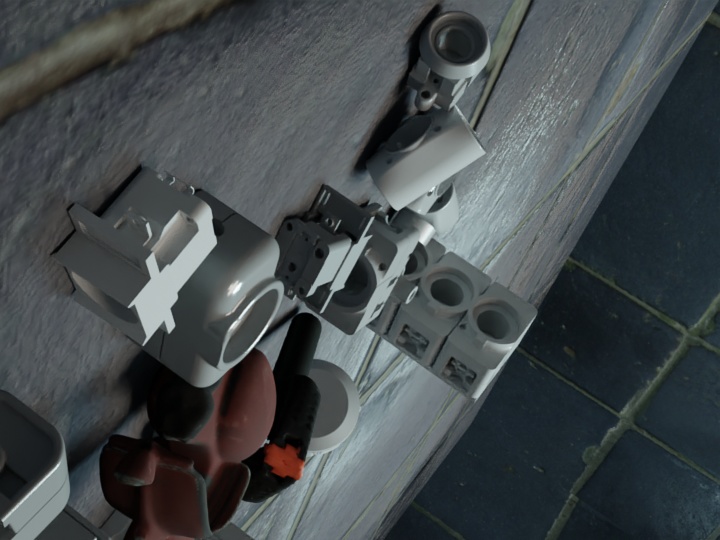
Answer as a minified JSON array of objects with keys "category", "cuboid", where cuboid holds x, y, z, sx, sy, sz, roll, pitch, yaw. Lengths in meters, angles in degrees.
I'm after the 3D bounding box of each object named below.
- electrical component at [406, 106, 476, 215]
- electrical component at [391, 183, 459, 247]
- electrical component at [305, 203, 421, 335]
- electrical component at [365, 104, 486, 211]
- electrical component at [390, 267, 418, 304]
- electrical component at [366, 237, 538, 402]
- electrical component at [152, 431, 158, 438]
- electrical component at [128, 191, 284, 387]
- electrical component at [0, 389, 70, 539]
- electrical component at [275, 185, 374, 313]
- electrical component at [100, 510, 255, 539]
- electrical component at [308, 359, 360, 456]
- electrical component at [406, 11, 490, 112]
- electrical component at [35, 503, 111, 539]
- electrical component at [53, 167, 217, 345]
[{"category":"electrical component","cuboid":[0.059,-0.087,0.866,0.077,0.044,0.079,-58,167,10]},{"category":"electrical component","cuboid":[0.053,-0.047,0.942,0.079,0.044,0.077,-55,167,-4]},{"category":"electrical component","cuboid":[0.000,0.000,0.851,0.056,0.050,0.089,-33,154,-60]},{"category":"electrical component","cuboid":[0.046,-0.090,0.794,0.077,0.044,0.079,-33,-154,12]},{"category":"electrical component","cuboid":[0.018,0.005,0.903,0.043,0.062,0.043,-52,167,-18]},{"category":"electrical component","cuboid":[0.072,0.033,0.971,0.089,0.150,0.061,-46,165,-38]},{"category":"electrical component","cuboid":[-0.115,0.121,0.724,0.055,0.055,0.047,-43,158,-44]},{"category":"electrical component","cuboid":[-0.081,0.014,0.571,0.054,0.059,0.095,-44,163,-42]},{"category":"electrical component","cuboid":[-0.174,0.107,0.468,0.095,0.054,0.059,-47,164,-34]},{"category":"electrical component","cuboid":[-0.030,-0.012,0.732,0.081,0.042,0.064,-62,164,21]},{"category":"electrical component","cuboid":[-0.124,0.206,0.764,0.078,0.113,0.057,-51,163,-21]},{"category":"electrical component","cuboid":[-0.042,0.121,0.934,0.080,0.080,0.051,-52,172,-19]},{"category":"electrical component","cuboid":[0.063,-0.146,0.738,0.066,0.048,0.055,-53,174,-16]},{"category":"electrical component","cuboid":[-0.184,0.164,0.556,0.096,0.062,0.061,-43,162,-44]},{"category":"electrical component","cuboid":[-0.099,-0.009,0.491,0.063,0.042,0.081,-55,168,-22]}]
